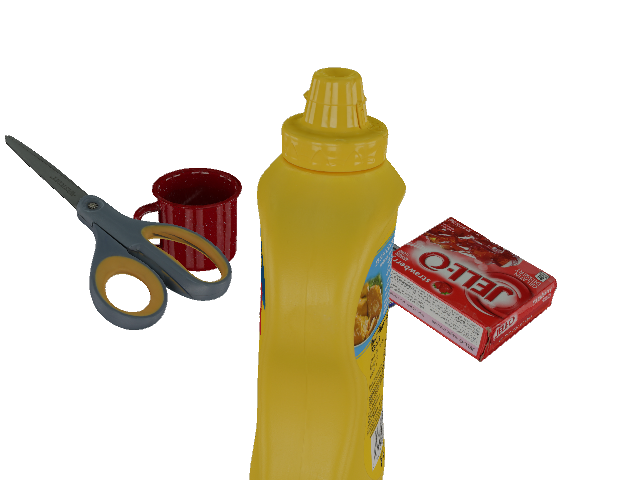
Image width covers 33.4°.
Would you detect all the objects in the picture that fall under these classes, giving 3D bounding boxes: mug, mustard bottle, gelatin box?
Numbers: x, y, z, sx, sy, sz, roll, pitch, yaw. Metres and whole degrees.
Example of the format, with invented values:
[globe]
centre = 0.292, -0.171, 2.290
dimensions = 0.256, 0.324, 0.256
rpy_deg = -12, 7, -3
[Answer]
[mug]
centre = -0.140, -0.018, 1.121
dimensions = 0.117, 0.081, 0.093
rpy_deg = -12, 32, -23
[mustard bottle]
centre = 0.003, 0.024, 0.438
dimensions = 0.058, 0.192, 0.096
rpy_deg = 8, 25, 10
[gelatin box]
centre = 0.092, 0.028, 0.677
dimensions = 0.089, 0.030, 0.073
rpy_deg = 34, 45, 31

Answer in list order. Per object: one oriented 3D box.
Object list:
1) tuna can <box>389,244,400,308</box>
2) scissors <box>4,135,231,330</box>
[tuna can]
centre = 0.035, 0.030, 0.963
dimensions = 0.086, 0.034, 0.086
rpy_deg = 0, 29, 0
[scissors]
centre = -0.152, -0.005, 0.685
dimensions = 0.202, 0.016, 0.096
rpy_deg = 25, 46, 16
